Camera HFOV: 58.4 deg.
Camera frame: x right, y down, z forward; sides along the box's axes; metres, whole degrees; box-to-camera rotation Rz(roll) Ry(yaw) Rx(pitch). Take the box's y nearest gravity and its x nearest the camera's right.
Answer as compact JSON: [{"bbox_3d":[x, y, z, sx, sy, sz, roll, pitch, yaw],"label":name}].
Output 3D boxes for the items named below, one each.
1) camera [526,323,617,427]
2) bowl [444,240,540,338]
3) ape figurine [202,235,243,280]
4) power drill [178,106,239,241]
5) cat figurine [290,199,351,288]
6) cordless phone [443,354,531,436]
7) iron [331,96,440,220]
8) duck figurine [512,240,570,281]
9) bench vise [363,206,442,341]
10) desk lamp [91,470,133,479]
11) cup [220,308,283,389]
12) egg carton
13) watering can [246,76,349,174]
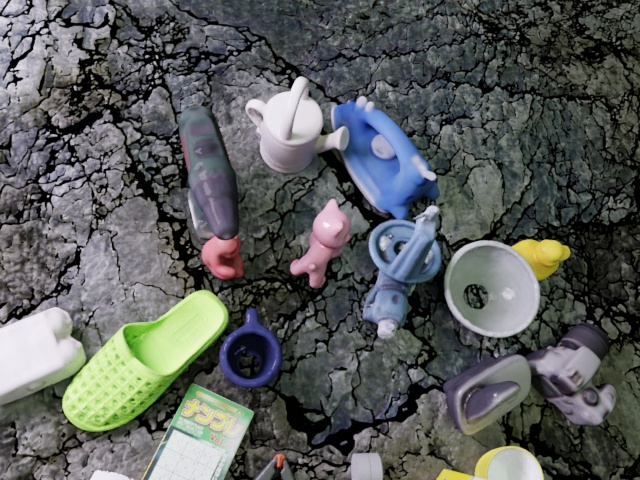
[{"bbox_3d":[0.435,0.213,0.949,0.137,0.100,0.143,-41,82,-19],"label":"camera"},{"bbox_3d":[0.282,0.089,0.978,0.167,0.074,0.167,3,71,-9],"label":"bowl"},{"bbox_3d":[-0.152,0.018,0.919,0.076,0.092,0.078,25,69,0],"label":"ape figurine"},{"bbox_3d":[-0.166,-0.078,0.886,0.076,0.208,0.229,-14,74,-13],"label":"power drill"},{"bbox_3d":[0.009,0.003,0.937,0.067,0.117,0.128,28,69,1],"label":"cat figurine"},{"bbox_3d":[0.279,0.229,0.872,0.148,0.185,0.094,-29,78,-17],"label":"cordless phone"},{"bbox_3d":[0.108,-0.167,0.999,0.119,0.141,0.258,-34,80,-18],"label":"iron"},{"bbox_3d":[0.388,0.028,1.011,0.104,0.086,0.077,-2,72,-10],"label":"duck figurine"},{"bbox_3d":[0.142,0.047,0.891,0.121,0.219,0.207,-1,72,-9],"label":"bench vise"},{"bbox_3d":[-0.260,0.394,0.709,0.118,0.213,0.203,24,69,-1],"label":"desk lamp"},{"bbox_3d":[-0.106,0.169,0.874,0.092,0.095,0.118,0,72,-9],"label":"cup"},{"bbox_3d":[-0.426,0.170,0.833,0.150,0.069,0.107,-24,77,-16],"label":"egg carton"},{"bbox_3d":[-0.037,-0.196,0.956,0.173,0.194,0.101,2,71,-9],"label":"watering can"}]
